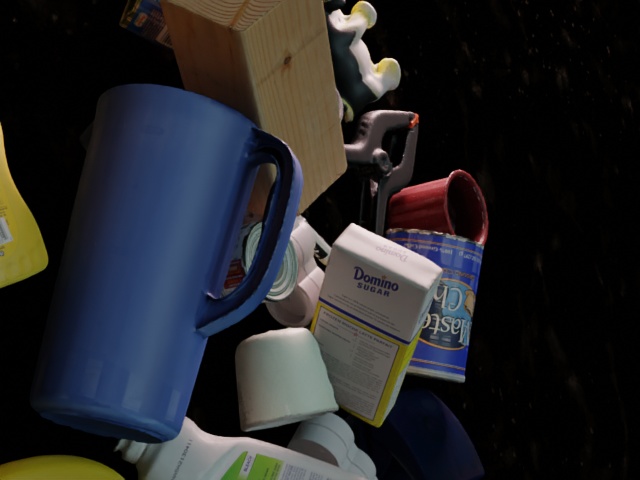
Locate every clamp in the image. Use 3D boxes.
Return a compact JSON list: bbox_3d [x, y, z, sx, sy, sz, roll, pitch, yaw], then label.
[{"bbox_3d":[0.048,-0.082,1.128,0.164,0.036,0.209,56,45,-28],"label":"clamp"}]

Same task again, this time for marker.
[{"bbox_3d":[-0.007,0.001,1.044,0.121,0.020,0.020,46,46,-36],"label":"marker"}]

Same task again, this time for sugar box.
[{"bbox_3d":[0.041,0.078,0.948,0.048,0.093,0.176,-47,159,-50],"label":"sugar box"}]

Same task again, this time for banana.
[{"bbox_3d":[-0.191,0.181,0.728,0.197,0.037,0.069,17,66,-50],"label":"banana"}]

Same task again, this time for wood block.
[{"bbox_3d":[-0.047,-0.122,0.863,0.090,0.090,0.206,-44,146,-27],"label":"wood block"}]

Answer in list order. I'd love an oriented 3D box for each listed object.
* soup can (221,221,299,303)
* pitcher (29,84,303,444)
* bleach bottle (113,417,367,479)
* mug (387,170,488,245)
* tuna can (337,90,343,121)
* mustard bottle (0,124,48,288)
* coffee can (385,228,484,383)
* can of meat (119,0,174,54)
[{"bbox_3d":[-0.077,0.025,0.872,0.068,0.102,0.068,19,65,-49],"label":"soup can"},{"bbox_3d":[-0.117,0.019,0.774,0.144,0.149,0.243,20,70,-24],"label":"pitcher"},{"bbox_3d":[-0.038,0.199,0.827,0.250,0.068,0.102,28,52,-7],"label":"bleach bottle"},{"bbox_3d":[0.135,-0.026,1.189,0.117,0.082,0.093,-17,94,-54],"label":"mug"},{"bbox_3d":[-0.019,-0.134,1.034,0.086,0.034,0.086,24,50,-31],"label":"tuna can"},{"bbox_3d":[-0.251,-0.056,0.699,0.096,0.058,0.191,-25,100,-47],"label":"mustard bottle"},{"bbox_3d":[0.106,0.067,1.081,0.102,0.103,0.140,18,79,-50],"label":"coffee can"},{"bbox_3d":[-0.114,-0.205,0.908,0.083,0.058,0.102,26,57,-20],"label":"can of meat"}]
